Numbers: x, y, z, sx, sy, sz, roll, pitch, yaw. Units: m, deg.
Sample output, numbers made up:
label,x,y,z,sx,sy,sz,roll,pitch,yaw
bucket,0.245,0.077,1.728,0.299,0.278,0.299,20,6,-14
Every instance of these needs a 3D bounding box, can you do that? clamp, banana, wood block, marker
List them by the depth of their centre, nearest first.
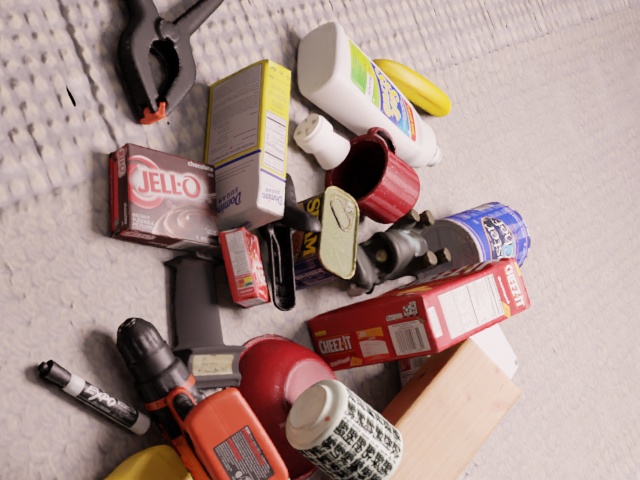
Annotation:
label,x,y,z,sx,sy,sz,roll,pitch,yaw
marker,-0.202,0.140,0.954,0.121,0.020,0.020,39,49,-33
clamp,-0.175,-0.221,1.112,0.164,0.036,0.210,29,55,-38
clamp,-0.038,-0.024,1.127,0.039,0.120,0.171,5,47,-27
wood block,0.115,0.215,1.175,0.090,0.091,0.205,46,62,-3
banana,0.129,-0.203,1.430,0.197,0.037,0.070,24,14,-44

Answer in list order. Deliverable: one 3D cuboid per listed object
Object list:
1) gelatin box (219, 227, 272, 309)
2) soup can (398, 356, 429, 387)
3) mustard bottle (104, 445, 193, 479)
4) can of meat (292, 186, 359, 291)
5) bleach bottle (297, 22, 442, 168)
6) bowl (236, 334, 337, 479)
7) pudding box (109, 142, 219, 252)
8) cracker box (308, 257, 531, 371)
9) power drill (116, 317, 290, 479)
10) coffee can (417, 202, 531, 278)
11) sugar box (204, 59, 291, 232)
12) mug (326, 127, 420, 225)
label,x,y,z,sx,sy,sz,roll,pitch,yaw
gelatin box,-0.075,0.030,1.101,0.089,0.030,0.073,51,26,-80
soup can,0.131,0.179,1.284,0.068,0.069,0.102,9,69,-47
mustard bottle,-0.186,0.249,0.900,0.191,0.058,0.096,-18,88,-50
can of meat,-0.008,0.001,1.180,0.057,0.084,0.102,28,56,-39
bleach bottle,0.074,-0.168,1.360,0.250,0.068,0.102,33,46,-42
bowl,-0.024,0.173,1.118,0.161,0.055,0.162,20,61,-43
pudding box,-0.155,-0.040,1.062,0.113,0.039,0.090,14,66,-46
cracker box,0.117,0.084,1.229,0.213,0.164,0.072,-17,91,-50
power drill,-0.107,0.154,0.935,0.057,0.188,0.184,-35,104,-17
coffee can,0.199,0.011,1.400,0.140,0.103,0.103,-17,89,-51
sugar box,-0.079,-0.096,1.130,0.048,0.094,0.176,21,61,-42
mug,0.069,-0.080,1.296,0.081,0.093,0.117,30,59,-44
